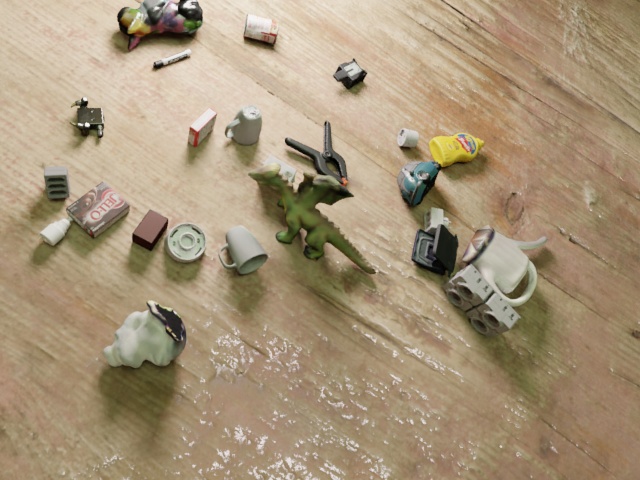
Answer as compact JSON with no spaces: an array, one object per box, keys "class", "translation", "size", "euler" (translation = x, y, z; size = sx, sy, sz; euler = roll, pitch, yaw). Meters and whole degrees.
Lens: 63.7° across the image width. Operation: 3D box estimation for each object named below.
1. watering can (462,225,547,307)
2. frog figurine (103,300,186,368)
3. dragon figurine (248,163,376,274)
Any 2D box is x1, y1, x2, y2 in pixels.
[{"class":"watering can","translation":[0.544,0.043,1.501],"size":[0.225,0.102,0.354],"euler":[40,49,2]},{"class":"frog figurine","translation":[-0.375,0.221,1.115],"size":[0.159,0.123,0.137],"euler":[-43,94,6]},{"class":"dragon figurine","translation":[0.004,-0.065,1.290],"size":[0.410,0.238,0.125],"euler":[28,56,-2]}]
